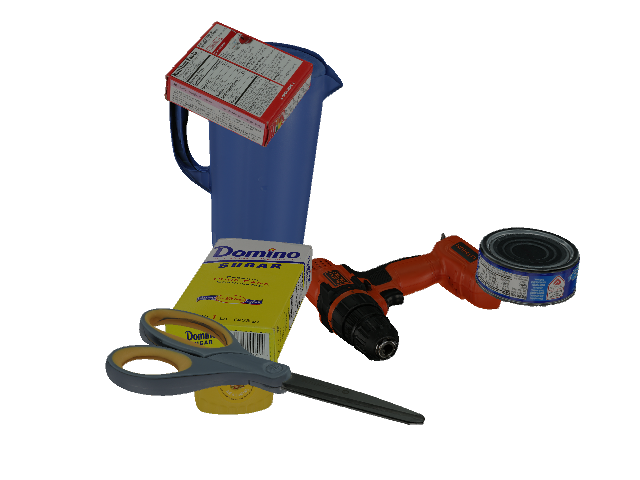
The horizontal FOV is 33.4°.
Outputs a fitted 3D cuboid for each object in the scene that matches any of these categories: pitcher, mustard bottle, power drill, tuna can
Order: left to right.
[{"bbox_3d":[-0.102,0.114,1.290,0.096,0.192,0.058,0,19,-12],"label":"mustard bottle"},{"bbox_3d":[-0.077,-0.095,1.207,0.144,0.243,0.149,-21,38,-40],"label":"pitcher"},{"bbox_3d":[0.089,0.055,1.097,0.187,0.057,0.185,-11,27,-21],"label":"power drill"},{"bbox_3d":[0.176,0.021,0.907,0.086,0.034,0.086,2,26,-1],"label":"tuna can"}]

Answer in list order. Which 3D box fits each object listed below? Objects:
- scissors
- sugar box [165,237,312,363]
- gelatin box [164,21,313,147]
[{"bbox_3d":[-0.046,0.087,0.643,0.202,0.016,0.096,22,31,34],"label":"scissors"},{"bbox_3d":[-0.066,0.050,0.932,0.093,0.048,0.176,5,25,7],"label":"sugar box"},{"bbox_3d":[-0.061,-0.119,0.802,0.089,0.073,0.030,25,-36,11],"label":"gelatin box"}]
